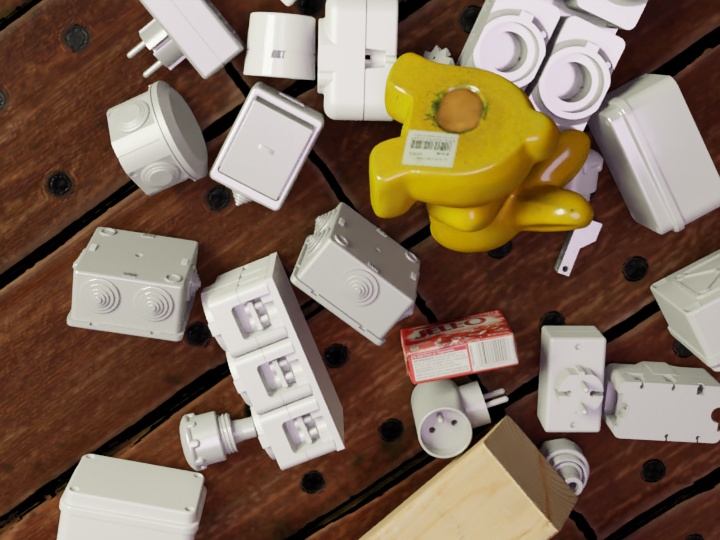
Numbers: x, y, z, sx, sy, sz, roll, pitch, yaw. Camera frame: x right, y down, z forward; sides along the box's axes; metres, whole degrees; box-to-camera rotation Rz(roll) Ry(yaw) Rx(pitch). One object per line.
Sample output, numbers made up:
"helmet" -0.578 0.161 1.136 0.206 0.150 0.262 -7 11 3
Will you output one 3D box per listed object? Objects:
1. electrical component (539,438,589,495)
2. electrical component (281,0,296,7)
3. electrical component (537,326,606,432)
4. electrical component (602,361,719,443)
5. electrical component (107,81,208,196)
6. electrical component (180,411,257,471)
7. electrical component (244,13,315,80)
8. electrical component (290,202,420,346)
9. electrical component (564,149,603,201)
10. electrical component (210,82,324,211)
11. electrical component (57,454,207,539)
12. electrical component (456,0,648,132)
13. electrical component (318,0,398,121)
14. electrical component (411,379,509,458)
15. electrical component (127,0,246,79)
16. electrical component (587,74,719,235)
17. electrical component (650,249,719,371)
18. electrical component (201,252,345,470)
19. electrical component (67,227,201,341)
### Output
"electrical component" 0.174 0.171 0.914 0.043 0.062 0.043 0 103 -2
"electrical component" -0.034 -0.253 0.804 0.047 0.083 0.075 43 60 -10
"electrical component" 0.178 0.096 0.889 0.047 0.075 0.083 0 103 -2
"electrical component" 0.253 0.110 0.905 0.089 0.055 0.050 3 103 -3
"electrical component" -0.155 -0.101 0.830 0.051 0.080 0.080 -23 103 9
"electrical component" -0.119 0.140 0.907 0.062 0.048 0.048 -14 104 -6
"electrical component" -0.061 -0.172 0.828 0.055 0.055 0.047 4 99 -3
"electrical component" 0.000 0.000 0.849 0.100 0.099 0.048 37 113 -10
"electrical component" 0.169 -0.067 0.866 0.048 0.048 0.062 2 110 -2
"electrical component" -0.075 -0.091 0.843 0.062 0.061 0.096 27 101 -8
"electrical component" -0.190 0.203 0.902 0.113 0.078 0.057 11 106 -5
"electrical component" 0.156 -0.201 0.824 0.105 0.060 0.186 23 102 -7
"electrical component" -0.003 -0.165 0.831 0.059 0.053 0.095 1 104 -2
"electrical component" 0.084 0.115 0.890 0.079 0.077 0.043 -19 103 3
"electrical component" -0.144 -0.180 0.826 0.076 0.047 0.083 -38 102 7
"electrical component" 0.230 -0.091 0.845 0.057 0.078 0.113 -28 103 2
"electrical component" 0.303 0.021 0.859 0.109 0.108 0.056 -28 100 5
"electrical component" -0.069 0.073 0.868 0.062 0.089 0.150 -21 103 3
"electrical component" -0.176 0.008 0.846 0.100 0.099 0.048 9 116 -4
